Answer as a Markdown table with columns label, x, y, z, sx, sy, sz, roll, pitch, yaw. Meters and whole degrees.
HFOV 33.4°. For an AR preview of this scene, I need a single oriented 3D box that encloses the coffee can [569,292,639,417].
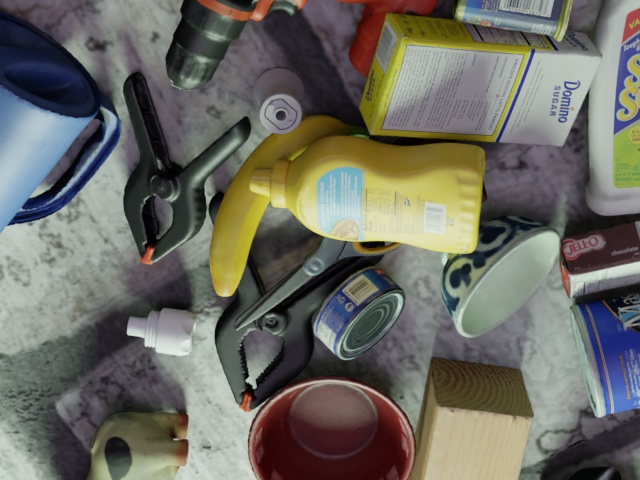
| label | x | y | z | sx | sy | sz | roll | pitch | yaw |
| --- | --- | --- | --- | --- | --- | --- | --- | --- | --- |
| coffee can | 0.304 | 0.094 | 0.952 | 0.140 | 0.102 | 0.103 | -13 | 112 | 8 |

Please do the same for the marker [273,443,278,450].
| label | x | y | z | sx | sy | sz | roll | pitch | yaw |
| --- | --- | --- | --- | --- | --- | --- | --- | --- | --- |
| marker | -0.041 | 0.255 | 1.087 | 0.020 | 0.020 | 0.121 | -8 | 113 | 6 |

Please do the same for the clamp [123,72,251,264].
| label | x | y | z | sx | sy | sz | roll | pitch | yaw |
| --- | --- | --- | --- | --- | --- | --- | --- | --- | --- |
| clamp | -0.122 | -0.054 | 0.938 | 0.120 | 0.039 | 0.171 | 18 | 119 | 21 |

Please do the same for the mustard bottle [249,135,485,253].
| label | x | y | z | sx | sy | sz | roll | pitch | yaw |
| --- | --- | --- | --- | --- | --- | --- | --- | --- | --- |
| mustard bottle | 0.037 | -0.040 | 0.877 | 0.192 | 0.058 | 0.096 | 5 | 136 | 9 |

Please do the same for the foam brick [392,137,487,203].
| label | x | y | z | sx | sy | sz | roll | pitch | yaw |
| --- | --- | --- | --- | --- | --- | --- | --- | --- | --- |
| foam brick | 0.101 | -0.059 | 0.925 | 0.053 | 0.051 | 0.078 | -33 | 108 | 17 |

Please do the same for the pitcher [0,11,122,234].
| label | x | y | z | sx | sy | sz | roll | pitch | yaw |
| --- | --- | --- | --- | --- | --- | --- | --- | --- | --- |
| pitcher | -0.294 | -0.062 | 0.913 | 0.149 | 0.144 | 0.243 | 41 | 114 | 0 |

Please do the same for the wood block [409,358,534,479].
| label | x | y | z | sx | sy | sz | roll | pitch | yaw |
| --- | --- | --- | --- | --- | --- | --- | --- | --- | --- |
| wood block | 0.135 | 0.228 | 1.027 | 0.091 | 0.090 | 0.206 | 8 | 113 | -2 |

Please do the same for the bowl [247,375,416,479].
| label | x | y | z | sx | sy | sz | roll | pitch | yaw |
| --- | --- | --- | --- | --- | --- | --- | --- | --- | --- |
| bowl | 0.012 | 0.189 | 1.035 | 0.162 | 0.055 | 0.162 | 1 | 114 | 3 |

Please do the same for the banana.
| label | x | y | z | sx | sy | sz | roll | pitch | yaw |
| --- | --- | --- | --- | --- | --- | --- | --- | --- | --- |
| banana | -0.043 | -0.042 | 0.927 | 0.069 | 0.037 | 0.198 | 42 | 95 | -4 |

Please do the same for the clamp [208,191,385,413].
| label | x | y | z | sx | sy | sz | roll | pitch | yaw |
| --- | --- | --- | --- | --- | --- | --- | --- | --- | --- |
| clamp | -0.034 | 0.066 | 0.994 | 0.164 | 0.036 | 0.210 | 10 | 110 | 0 |

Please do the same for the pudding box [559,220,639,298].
| label | x | y | z | sx | sy | sz | roll | pitch | yaw |
| --- | --- | --- | --- | --- | --- | --- | --- | --- | --- |
| pudding box | 0.265 | 0.014 | 0.927 | 0.113 | 0.090 | 0.039 | -12 | 73 | 9 |

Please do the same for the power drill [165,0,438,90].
| label | x | y | z | sx | sy | sz | roll | pitch | yaw |
| --- | --- | --- | --- | --- | --- | --- | --- | --- | --- |
| power drill | -0.013 | -0.180 | 0.835 | 0.187 | 0.057 | 0.185 | 12 | 121 | -33 |

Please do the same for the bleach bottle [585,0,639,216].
| label | x | y | z | sx | sy | sz | roll | pitch | yaw |
| --- | --- | --- | --- | --- | --- | --- | --- | --- | --- |
| bleach bottle | 0.261 | -0.150 | 0.872 | 0.102 | 0.068 | 0.251 | -7 | 110 | 8 |

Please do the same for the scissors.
| label | x | y | z | sx | sy | sz | roll | pitch | yaw |
| --- | --- | --- | --- | --- | --- | --- | --- | --- | --- |
| scissors | -0.006 | 0.001 | 0.944 | 0.202 | 0.016 | 0.096 | -24 | 109 | 7 |

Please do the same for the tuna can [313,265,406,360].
| label | x | y | z | sx | sy | sz | roll | pitch | yaw |
| --- | --- | --- | --- | --- | --- | --- | --- | --- | --- |
| tuna can | 0.037 | 0.067 | 0.963 | 0.034 | 0.085 | 0.086 | 43 | 114 | 27 |

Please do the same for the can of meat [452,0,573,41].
| label | x | y | z | sx | sy | sz | roll | pitch | yaw |
| --- | --- | --- | --- | --- | --- | --- | --- | --- | --- |
| can of meat | 0.149 | -0.198 | 0.835 | 0.084 | 0.102 | 0.057 | 9 | 115 | 1 |

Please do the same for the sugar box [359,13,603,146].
| label | x | y | z | sx | sy | sz | roll | pitch | yaw |
| --- | --- | --- | --- | --- | --- | --- | --- | --- | --- |
| sugar box | 0.129 | -0.128 | 0.863 | 0.176 | 0.048 | 0.093 | 1 | 131 | -20 |
